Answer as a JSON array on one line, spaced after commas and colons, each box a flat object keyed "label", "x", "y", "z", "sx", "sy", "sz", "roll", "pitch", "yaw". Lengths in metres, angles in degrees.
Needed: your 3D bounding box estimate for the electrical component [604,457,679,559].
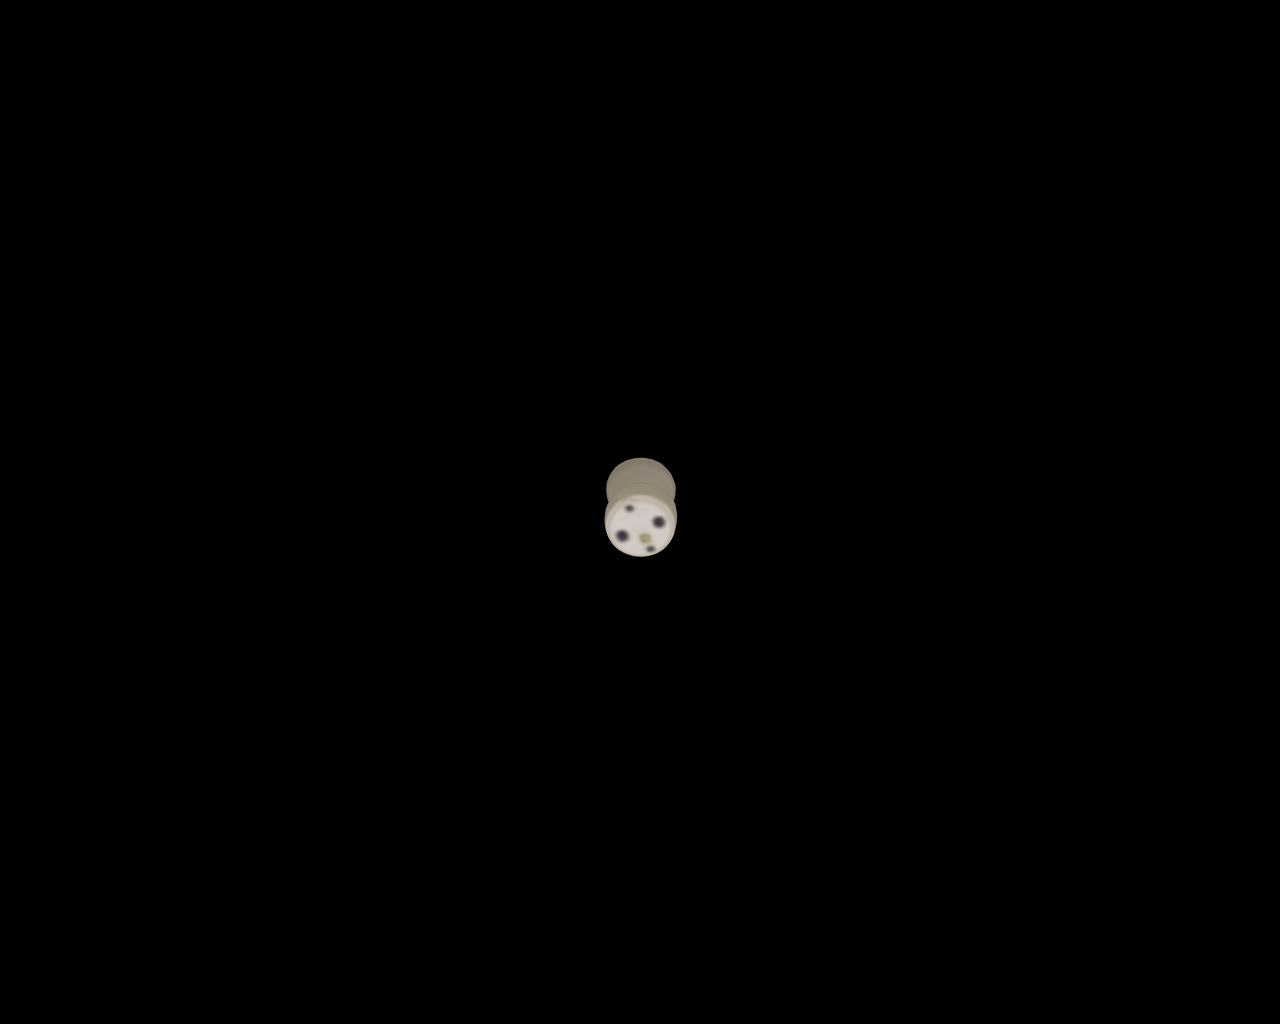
[{"label": "electrical component", "x": 0.001, "y": -0.003, "z": 0.650, "sx": 0.045, "sy": 0.044, "sz": 0.055, "roll": 0, "pitch": 27, "yaw": 0}]
